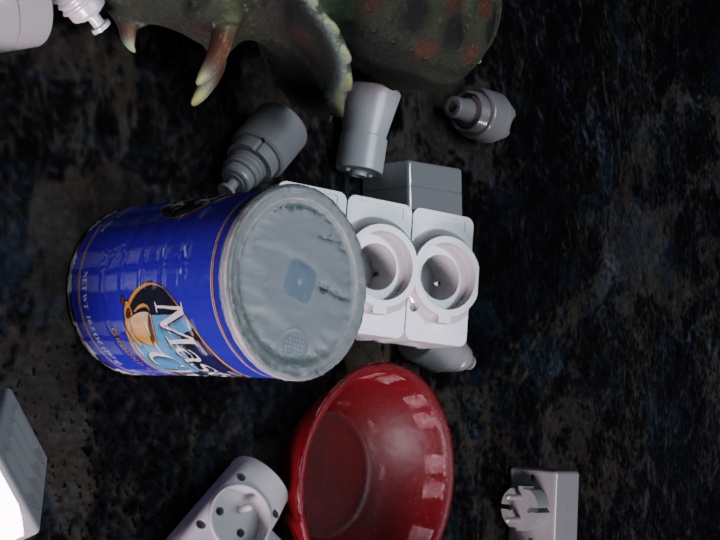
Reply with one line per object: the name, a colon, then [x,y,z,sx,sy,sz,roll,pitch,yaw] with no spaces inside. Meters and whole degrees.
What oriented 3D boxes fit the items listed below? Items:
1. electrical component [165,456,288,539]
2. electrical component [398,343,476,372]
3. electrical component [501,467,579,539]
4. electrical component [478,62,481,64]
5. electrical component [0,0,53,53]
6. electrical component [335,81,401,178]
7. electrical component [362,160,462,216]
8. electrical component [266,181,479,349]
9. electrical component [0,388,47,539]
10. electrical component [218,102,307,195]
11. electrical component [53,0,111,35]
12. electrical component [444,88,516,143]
electrical component: [-0.071,0.170,0.666,0.079,0.044,0.077,48,51,-8]
electrical component: [0.063,0.061,0.837,0.078,0.040,0.040,29,66,-43]
electrical component: [0.146,0.202,0.915,0.077,0.047,0.065,12,78,-47]
electrical component: [0.096,-0.203,0.897,0.035,0.035,0.061,3,88,-48]
electrical component: [-0.194,-0.137,0.554,0.047,0.055,0.055,-28,108,-42]
electrical component: [0.003,-0.100,0.782,0.044,0.044,0.065,15,81,-47]
electrical component: [0.040,-0.039,0.813,0.066,0.047,0.076,3,85,-48]
electrical component: [0.000,0.000,0.721,0.150,0.062,0.089,9,80,-28]
electrical component: [-0.199,0.105,0.523,0.076,0.083,0.047,-23,109,-7]
electrical component: [-0.067,-0.075,0.701,0.040,0.040,0.078,57,49,-29]
electrical component: [-0.167,-0.165,0.595,0.078,0.040,0.040,54,51,-31]
electrical component: [0.095,-0.129,0.884,0.062,0.043,0.043,6,83,-46]
